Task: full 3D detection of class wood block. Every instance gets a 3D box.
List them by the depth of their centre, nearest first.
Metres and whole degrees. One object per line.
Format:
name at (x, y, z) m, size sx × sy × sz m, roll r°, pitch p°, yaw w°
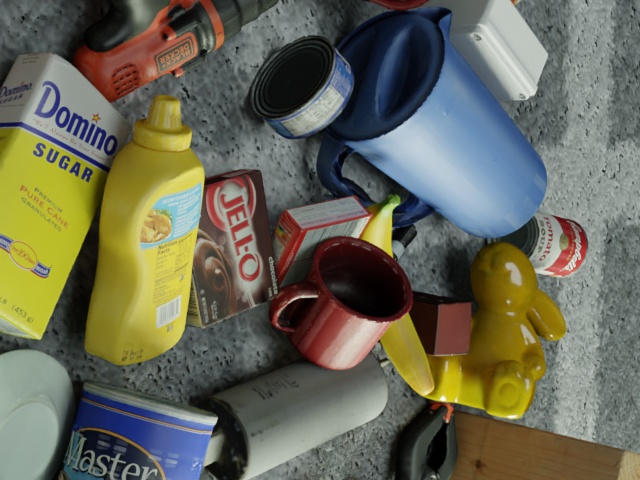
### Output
wood block at (0.230, 0.242, 1.093) m, size 0.090 × 0.207 × 0.091 m, roll 23°, pitch 78°, yaw -44°

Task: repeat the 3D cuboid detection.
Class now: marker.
marker at (0.058, 0.028, 1.028) m, size 0.121 × 0.020 × 0.020 m, roll -52°, pitch 127°, yaw -28°

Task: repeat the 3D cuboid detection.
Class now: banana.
banana at (0.062, 0.048, 0.974) m, size 0.037 × 0.070 × 0.198 m, roll -20°, pitch 111°, yaw -17°

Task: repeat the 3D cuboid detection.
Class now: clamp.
clamp at (0.106, 0.253, 1.090) m, size 0.120 × 0.039 × 0.171 m, roll 46°, pitch 63°, yaw -41°

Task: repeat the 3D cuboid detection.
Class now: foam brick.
foam brick at (0.101, 0.080, 1.036) m, size 0.052 × 0.078 × 0.051 m, roll 2°, pitch 95°, yaw -45°

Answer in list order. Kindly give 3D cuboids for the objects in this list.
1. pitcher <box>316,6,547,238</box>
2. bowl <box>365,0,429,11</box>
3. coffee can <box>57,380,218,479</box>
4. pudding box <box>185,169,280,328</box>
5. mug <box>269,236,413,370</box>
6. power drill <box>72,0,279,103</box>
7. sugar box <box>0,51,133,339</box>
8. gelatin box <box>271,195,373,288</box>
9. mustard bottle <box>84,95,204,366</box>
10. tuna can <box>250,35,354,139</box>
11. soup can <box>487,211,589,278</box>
pitcher at (0.108, -0.088, 0.998) m, size 0.242 × 0.149 × 0.145 m, roll 36°, pitch 45°, yaw -45°
bowl at (0.040, -0.273, 0.934) m, size 0.161 × 0.055 × 0.162 m, roll 7°, pitch 79°, yaw -37°
coffee can at (-0.143, 0.184, 0.787) m, size 0.102 × 0.103 × 0.140 m, roll 23°, pitch 79°, yaw -44°
pudding box at (-0.082, 0.005, 0.871) m, size 0.089 × 0.039 × 0.113 m, roll -21°, pitch 109°, yaw -43°
mug at (0.010, 0.058, 0.907) m, size 0.117 × 0.093 × 0.082 m, roll -2°, pitch 140°, yaw -34°
power drill at (-0.106, -0.205, 0.753) m, size 0.184 × 0.057 × 0.187 m, roll -36°, pitch 144°, yaw -24°
sugar box at (-0.197, -0.031, 0.723) m, size 0.093 × 0.048 × 0.176 m, roll 47°, pitch 55°, yaw -48°
gelatin box at (-0.006, 0.001, 0.928) m, size 0.089 × 0.030 × 0.073 m, roll -15°, pitch 144°, yaw -43°
mustard bottle at (-0.123, -0.011, 0.775) m, size 0.096 × 0.058 × 0.192 m, roll -29°, pitch 134°, yaw -60°
tuna can at (-0.015, -0.127, 0.890) m, size 0.033 × 0.086 × 0.086 m, roll 42°, pitch 66°, yaw -41°
soup can at (0.239, 0.002, 1.172) m, size 0.102 × 0.069 × 0.068 m, roll 12°, pitch 86°, yaw -44°
